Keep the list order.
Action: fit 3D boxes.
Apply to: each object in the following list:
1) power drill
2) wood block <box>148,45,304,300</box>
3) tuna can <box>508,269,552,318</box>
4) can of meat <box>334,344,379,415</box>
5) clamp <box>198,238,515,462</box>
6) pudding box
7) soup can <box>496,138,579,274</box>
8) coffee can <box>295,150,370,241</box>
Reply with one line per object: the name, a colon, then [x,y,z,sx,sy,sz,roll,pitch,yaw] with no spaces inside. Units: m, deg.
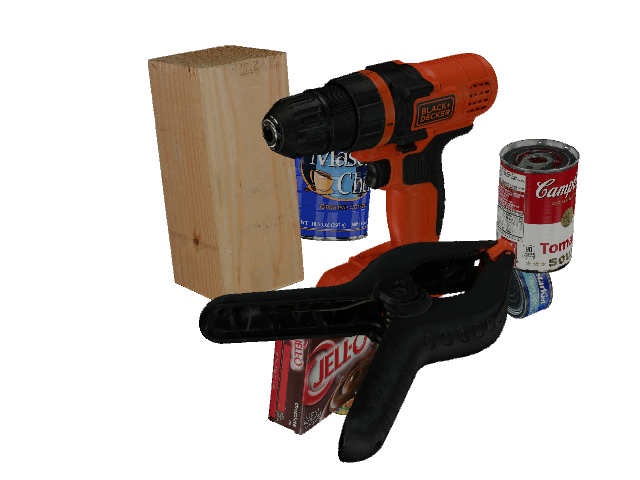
power drill: [0.039,-0.032,0.748,0.184,0.188,0.057,-16,38,-29]
wood block: [-0.082,-0.060,0.940,0.090,0.206,0.091,-18,24,-35]
tuna can: [0.213,0.041,1.155,0.033,0.086,0.086,-21,6,-16]
can of meat: [0.056,0.177,1.406,0.102,0.084,0.057,-5,25,-22]
clamp: [0.040,0.045,0.526,0.171,0.039,0.120,-19,46,-24]
pudding box: [0.005,0.093,0.871,0.039,0.090,0.113,19,26,27]
soup can: [0.191,-0.030,0.945,0.068,0.102,0.068,-3,28,1]
coffee can: [0.006,-0.078,1.150,0.103,0.140,0.103,4,12,-1]
